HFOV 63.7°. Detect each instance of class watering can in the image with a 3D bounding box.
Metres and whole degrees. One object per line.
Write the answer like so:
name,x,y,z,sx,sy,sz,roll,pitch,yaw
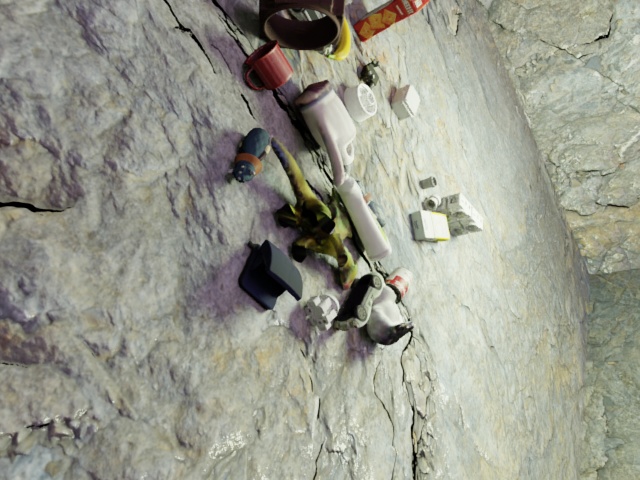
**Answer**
watering can,0.023,-0.278,1.284,0.221,0.103,0.355,57,20,-20

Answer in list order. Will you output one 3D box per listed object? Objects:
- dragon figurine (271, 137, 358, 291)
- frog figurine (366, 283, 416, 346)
dragon figurine,0.004,-0.063,1.245,0.245,0.121,0.408,-36,108,-69
frog figurine,0.158,0.189,1.341,0.138,0.120,0.162,-7,47,-45
